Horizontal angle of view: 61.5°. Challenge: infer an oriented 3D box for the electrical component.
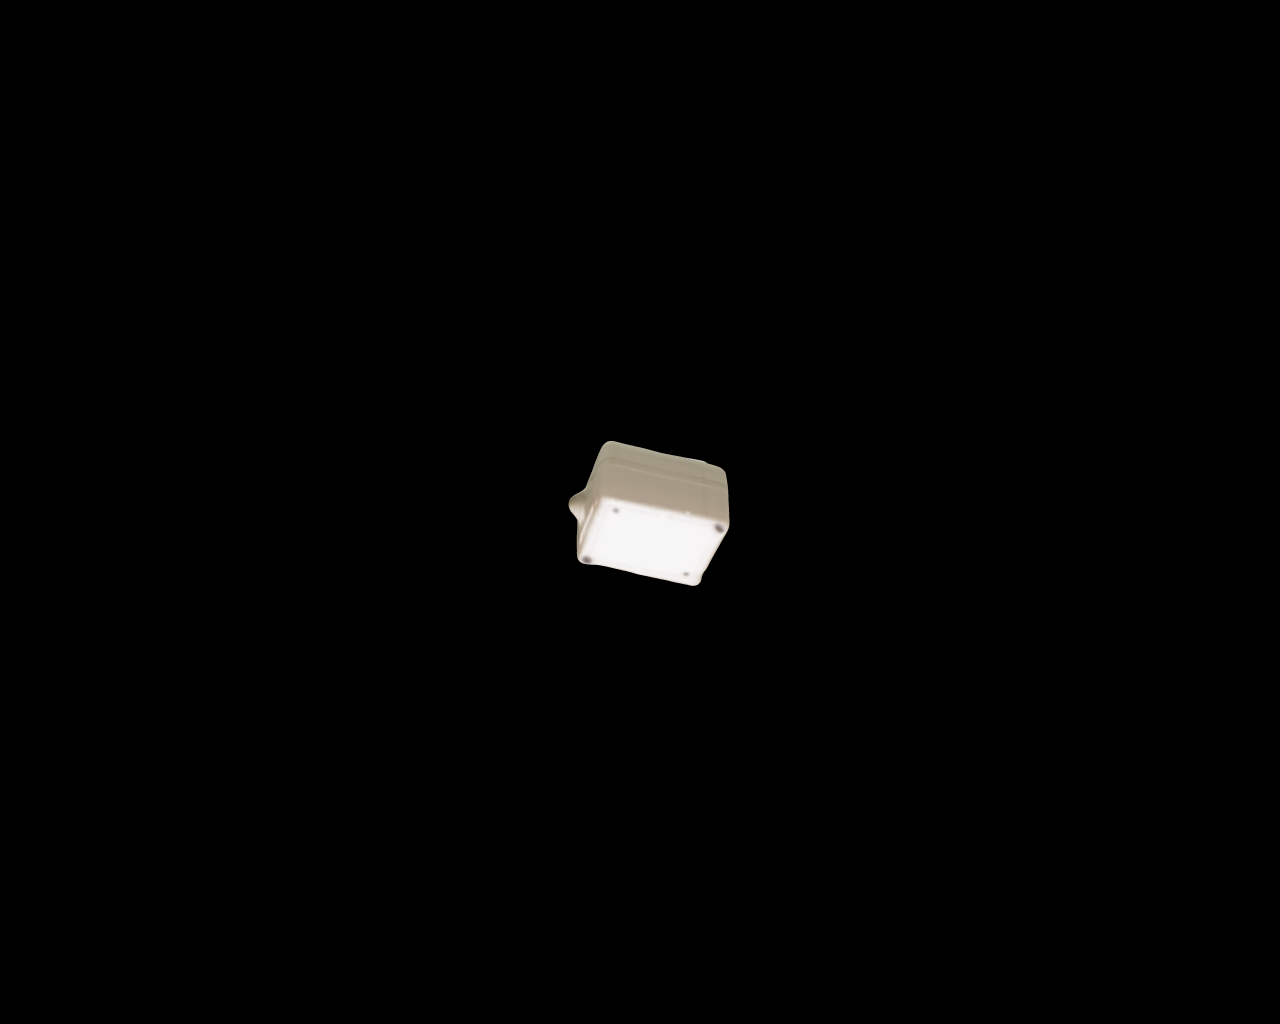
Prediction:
[{"bbox_3d":[0.001,-0.003,0.650,0.096,0.061,0.061,13,-47,-12],"label":"electrical component"}]
